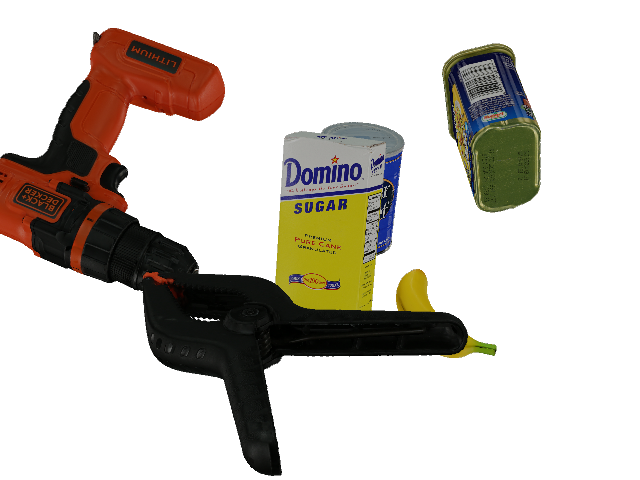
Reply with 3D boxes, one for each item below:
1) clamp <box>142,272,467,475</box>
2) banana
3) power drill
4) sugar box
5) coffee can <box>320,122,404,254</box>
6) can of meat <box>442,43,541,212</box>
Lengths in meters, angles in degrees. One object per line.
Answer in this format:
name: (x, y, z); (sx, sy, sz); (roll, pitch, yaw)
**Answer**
clamp: (-0.029, 0.056, 0.640); (0.164, 0.036, 0.210); (-21, 30, -33)
banana: (0.123, 0.085, 1.212); (0.069, 0.037, 0.198); (5, 24, -24)
power drill: (-0.143, -0.059, 0.778); (0.184, 0.187, 0.057); (23, -30, 8)
sugar box: (0.007, -0.011, 1.019); (0.093, 0.176, 0.048); (9, 16, 24)
coffee can: (0.046, -0.064, 1.329); (0.103, 0.140, 0.103); (4, 28, -2)
can of meat: (0.133, -0.084, 0.820); (0.057, 0.084, 0.102); (-13, -39, 3)
